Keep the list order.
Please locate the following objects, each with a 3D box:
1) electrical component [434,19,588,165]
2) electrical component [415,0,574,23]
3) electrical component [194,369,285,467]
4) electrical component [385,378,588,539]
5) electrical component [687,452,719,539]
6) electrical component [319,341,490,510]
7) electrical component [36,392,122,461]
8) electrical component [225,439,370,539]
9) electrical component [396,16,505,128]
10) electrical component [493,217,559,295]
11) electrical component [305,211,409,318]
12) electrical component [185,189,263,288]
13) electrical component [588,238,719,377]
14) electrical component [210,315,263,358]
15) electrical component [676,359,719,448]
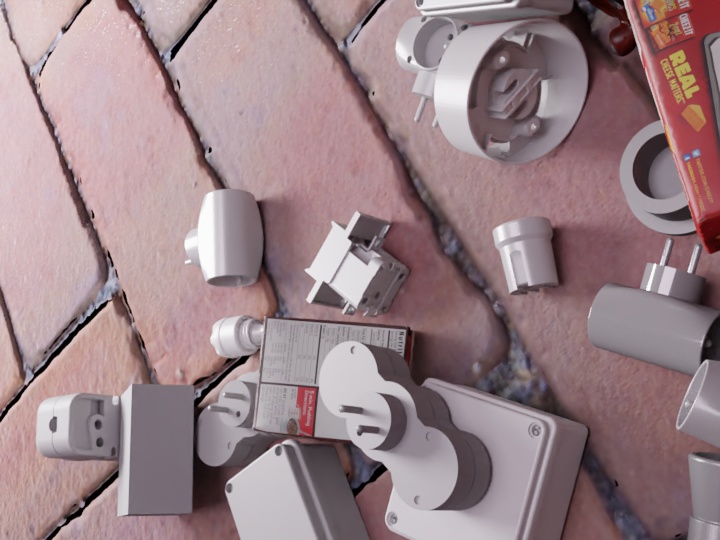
[{"bbox_3d":[0.102,-0.123,0.740,0.064,0.099,0.099,16,91,48],"label":"electrical component"},{"bbox_3d":[0.092,-0.224,0.718,0.109,0.056,0.108,15,102,57],"label":"electrical component"},{"bbox_3d":[-0.088,0.108,0.860,0.138,0.074,0.052,-42,57,25],"label":"electrical component"},{"bbox_3d":[0.083,0.139,0.720,0.109,0.056,0.108,15,90,41],"label":"electrical component"},{"bbox_3d":[0.210,0.142,0.624,0.044,0.044,0.065,6,89,41],"label":"electrical component"},{"bbox_3d":[0.017,0.098,0.697,0.138,0.074,0.052,46,110,37],"label":"electrical component"},{"bbox_3d":[-0.239,0.142,0.965,0.059,0.095,0.053,-12,72,38],"label":"electrical component"},{"bbox_3d":[-0.046,0.194,0.816,0.078,0.057,0.113,-40,58,27],"label":"electrical component"},{"bbox_3d":[0.063,-0.147,0.810,0.077,0.044,0.079,24,96,41],"label":"electrical component"},{"bbox_3d":[0.115,-0.009,0.739,0.040,0.040,0.046,-19,75,36],"label":"electrical component"},{"bbox_3d":[0.000,0.000,0.832,0.064,0.042,0.081,38,106,35],"label":"electrical component"},{"bbox_3d":[-0.126,-0.023,0.942,0.079,0.043,0.077,-15,71,37],"label":"electrical component"},{"bbox_3d":[0.191,0.020,0.665,0.077,0.044,0.079,17,91,41],"label":"electrical component"},{"bbox_3d":[-0.094,0.054,0.904,0.061,0.035,0.035,-11,73,36],"label":"electrical component"},{"bbox_3d":[0.230,0.072,0.612,0.077,0.044,0.079,23,56,10],"label":"electrical component"}]
